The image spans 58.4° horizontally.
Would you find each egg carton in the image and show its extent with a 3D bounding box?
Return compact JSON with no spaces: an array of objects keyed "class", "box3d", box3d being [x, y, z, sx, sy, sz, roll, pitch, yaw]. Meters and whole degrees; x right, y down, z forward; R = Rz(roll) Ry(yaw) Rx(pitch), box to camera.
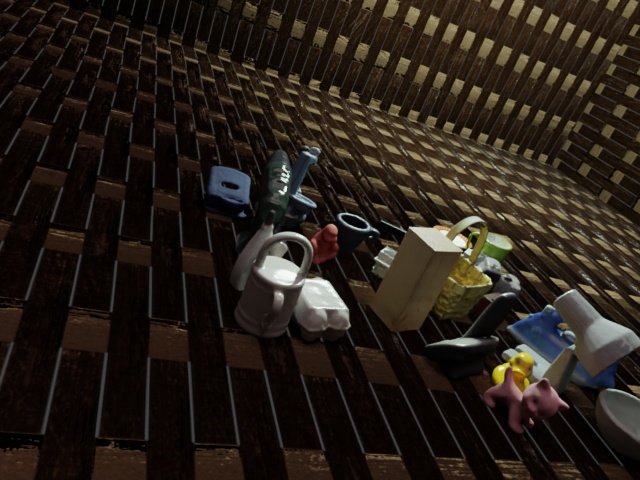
[{"class":"egg carton","box3d":[-0.012,0.129,1.098,0.107,0.069,0.150,6,29,-33]}]

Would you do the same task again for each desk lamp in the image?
[{"class":"desk lamp","box3d":[0.523,0.225,1.193,0.118,0.213,0.202,-4,36,-45]}]

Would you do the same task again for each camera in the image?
[{"class":"camera","box3d":[0.454,0.097,1.527,0.143,0.101,0.137,23,24,-1]}]

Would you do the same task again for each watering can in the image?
[{"class":"watering can","box3d":[-0.080,0.065,1.019,0.101,0.194,0.172,5,30,-35]}]

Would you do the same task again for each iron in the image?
[{"class":"iron","box3d":[0.578,0.226,1.324,0.257,0.141,0.119,32,26,18]}]

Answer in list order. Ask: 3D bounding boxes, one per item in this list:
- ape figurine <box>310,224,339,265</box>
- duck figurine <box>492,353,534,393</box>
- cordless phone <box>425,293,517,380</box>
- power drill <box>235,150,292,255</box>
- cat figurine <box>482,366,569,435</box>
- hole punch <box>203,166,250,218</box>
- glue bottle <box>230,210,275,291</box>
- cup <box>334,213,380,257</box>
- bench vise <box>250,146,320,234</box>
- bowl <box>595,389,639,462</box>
[{"class":"ape figurine","box3d":[0.012,0.005,1.343,0.078,0.092,0.076,15,26,-17]},{"class":"duck figurine","box3d":[0.400,0.265,1.159,0.077,0.086,0.105,30,25,15]},{"class":"cordless phone","box3d":[0.305,0.177,1.136,0.148,0.185,0.094,-2,34,-43]},{"class":"power drill","box3d":[-0.117,-0.070,1.243,0.076,0.208,0.229,17,25,-13]},{"class":"cat figurine","box3d":[0.383,0.289,1.057,0.067,0.118,0.127,-2,35,-43]},{"class":"hole punch","box3d":[-0.222,-0.116,1.387,0.109,0.091,0.101,13,26,-20]},{"class":"glue bottle","box3d":[-0.117,0.018,1.107,0.078,0.173,0.037,-7,37,-47]},{"class":"cup","box3d":[0.080,-0.003,1.414,0.118,0.095,0.091,17,25,-12]},{"class":"bench vise","box3d":[-0.065,-0.109,1.353,0.121,0.220,0.207,25,25,4]},{"class":"bowl","box3d":[0.610,0.377,1.127,0.167,0.075,0.167,19,25,-9]}]
